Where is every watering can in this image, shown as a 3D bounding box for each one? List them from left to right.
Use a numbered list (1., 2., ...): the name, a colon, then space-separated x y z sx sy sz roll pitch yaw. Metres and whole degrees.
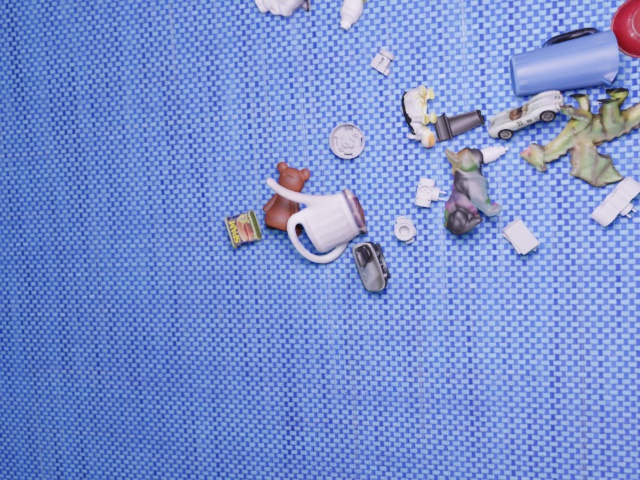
1. watering can: 0.004 -0.072 1.438 0.224 0.106 0.340 -26 128 1

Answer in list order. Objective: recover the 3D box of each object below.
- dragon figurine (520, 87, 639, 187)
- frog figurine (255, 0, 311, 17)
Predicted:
1. dragon figurine: 0.735 -0.258 1.329 0.410 0.124 0.239 -2 112 15
2. frog figurine: -0.111 -0.708 1.468 0.159 0.125 0.135 -7 114 2
